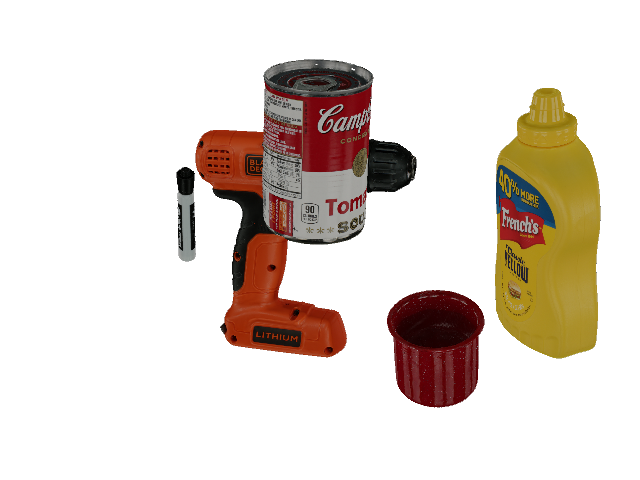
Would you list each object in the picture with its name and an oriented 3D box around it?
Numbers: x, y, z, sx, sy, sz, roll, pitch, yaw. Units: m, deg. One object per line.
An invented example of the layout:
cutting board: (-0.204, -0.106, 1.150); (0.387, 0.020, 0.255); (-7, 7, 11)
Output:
marker: (-0.142, -0.028, 1.126); (0.020, 0.121, 0.020); (3, 42, -3)
mustard bottle: (0.163, -0.017, 0.770); (0.058, 0.192, 0.096); (-13, 28, -16)
mug: (0.117, 0.101, 1.053); (0.093, 0.081, 0.117); (7, 37, 18)
soup can: (-0.003, -0.056, 0.680); (0.068, 0.102, 0.068); (1, 25, -1)
power drill: (-0.013, 0.000, 0.893); (0.185, 0.188, 0.057); (5, 15, 16)
